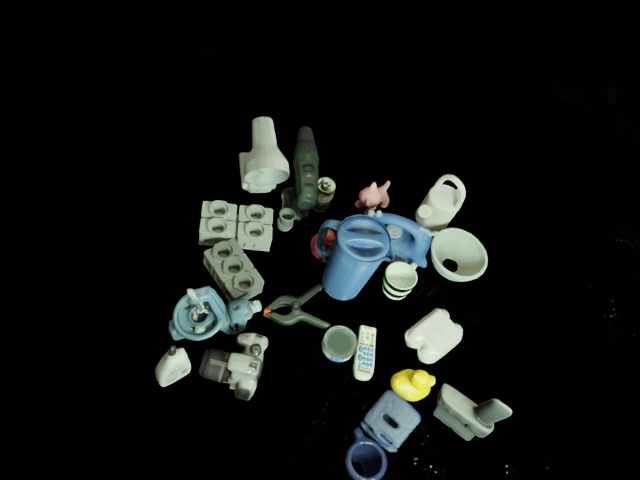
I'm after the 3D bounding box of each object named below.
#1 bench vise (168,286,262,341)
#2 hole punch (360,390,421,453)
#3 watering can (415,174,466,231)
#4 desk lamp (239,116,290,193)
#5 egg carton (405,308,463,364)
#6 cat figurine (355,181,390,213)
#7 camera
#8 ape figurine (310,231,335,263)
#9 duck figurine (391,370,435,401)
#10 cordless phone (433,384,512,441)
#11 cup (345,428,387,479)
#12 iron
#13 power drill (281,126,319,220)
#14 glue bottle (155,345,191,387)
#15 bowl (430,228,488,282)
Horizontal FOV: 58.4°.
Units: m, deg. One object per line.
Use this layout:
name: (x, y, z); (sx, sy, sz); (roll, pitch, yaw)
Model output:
bench vise: (-0.240, 0.146, 1.303); (0.208, 0.219, 0.121); (-25, 68, -27)
hole punch: (0.163, 0.418, 1.319); (0.108, 0.091, 0.101); (39, 57, 11)
watering can: (0.348, -0.106, 1.632); (0.101, 0.194, 0.173); (31, 56, 6)
desk lamp: (-0.159, -0.216, 1.554); (0.118, 0.213, 0.203); (-2, 59, -16)
egg carton: (0.294, 0.247, 1.473); (0.151, 0.069, 0.107); (-32, 71, -29)
cat figurine: (0.155, -0.127, 1.640); (0.128, 0.117, 0.067); (-35, 73, -30)
camera: (-0.198, 0.275, 1.306); (0.137, 0.101, 0.143); (15, 56, -5)
ape figurine: (0.014, 0.005, 1.536); (0.078, 0.092, 0.076); (-26, 68, -27)
duck figurine: (0.228, 0.343, 1.386); (0.105, 0.086, 0.077); (7, 57, -10)
cordless phone: (0.358, 0.384, 1.335); (0.147, 0.185, 0.094); (33, 56, 7)
cup: (0.086, 0.480, 1.258); (0.092, 0.095, 0.117); (-7, 61, -19)
iron: (0.196, -0.026, 1.574); (0.258, 0.141, 0.119); (22, 56, -1)
power drill: (-0.051, -0.161, 1.552); (0.076, 0.208, 0.229); (1, 59, -14)
glue bottle: (-0.317, 0.263, 1.238); (0.078, 0.173, 0.037); (-25, 68, -27)
bowl: (0.379, 0.054, 1.613); (0.167, 0.074, 0.167); (7, 57, -11)
